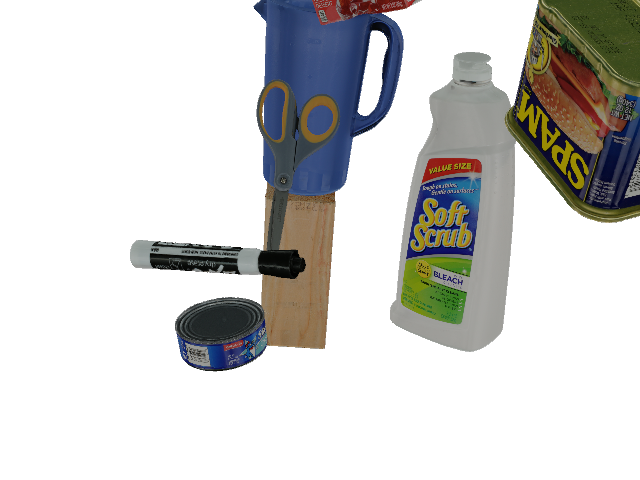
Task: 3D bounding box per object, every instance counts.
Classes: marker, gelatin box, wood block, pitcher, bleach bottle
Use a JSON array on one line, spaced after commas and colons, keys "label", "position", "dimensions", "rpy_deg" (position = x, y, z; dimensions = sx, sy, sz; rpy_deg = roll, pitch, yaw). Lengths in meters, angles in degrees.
[{"label": "marker", "position": [-0.067, 0.012, 0.692], "dimensions": [0.121, 0.020, 0.020], "rpy_deg": [3, 1, 21]}, {"label": "gelatin box", "position": [0.023, -0.185, 0.702], "dimensions": [0.030, 0.073, 0.089], "rpy_deg": [-35, 23, -33]}, {"label": "wood block", "position": [-0.031, 0.028, 1.401], "dimensions": [0.090, 0.206, 0.091], "rpy_deg": [3, 23, -2]}, {"label": "pitcher", "position": [0.001, -0.181, 1.318], "dimensions": [0.144, 0.243, 0.149], "rpy_deg": [-9, 29, -28]}, {"label": "bleach bottle", "position": [0.114, -0.035, 0.900], "dimensions": [0.103, 0.251, 0.067], "rpy_deg": [20, 33, 35]}]

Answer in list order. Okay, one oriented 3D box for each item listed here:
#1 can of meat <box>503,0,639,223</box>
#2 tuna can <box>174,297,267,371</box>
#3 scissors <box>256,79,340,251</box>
[{"label": "can of meat", "position": [0.145, -0.075, 0.551], "dimensions": [0.057, 0.084, 0.102], "rpy_deg": [-13, 47, -17]}, {"label": "tuna can", "position": [-0.093, 0.089, 1.014], "dimensions": [0.086, 0.034, 0.086], "rpy_deg": [-6, 25, 2]}, {"label": "scissors", "position": [-0.020, -0.070, 1.099], "dimensions": [0.096, 0.202, 0.016], "rpy_deg": [-6, -9, -6]}]
